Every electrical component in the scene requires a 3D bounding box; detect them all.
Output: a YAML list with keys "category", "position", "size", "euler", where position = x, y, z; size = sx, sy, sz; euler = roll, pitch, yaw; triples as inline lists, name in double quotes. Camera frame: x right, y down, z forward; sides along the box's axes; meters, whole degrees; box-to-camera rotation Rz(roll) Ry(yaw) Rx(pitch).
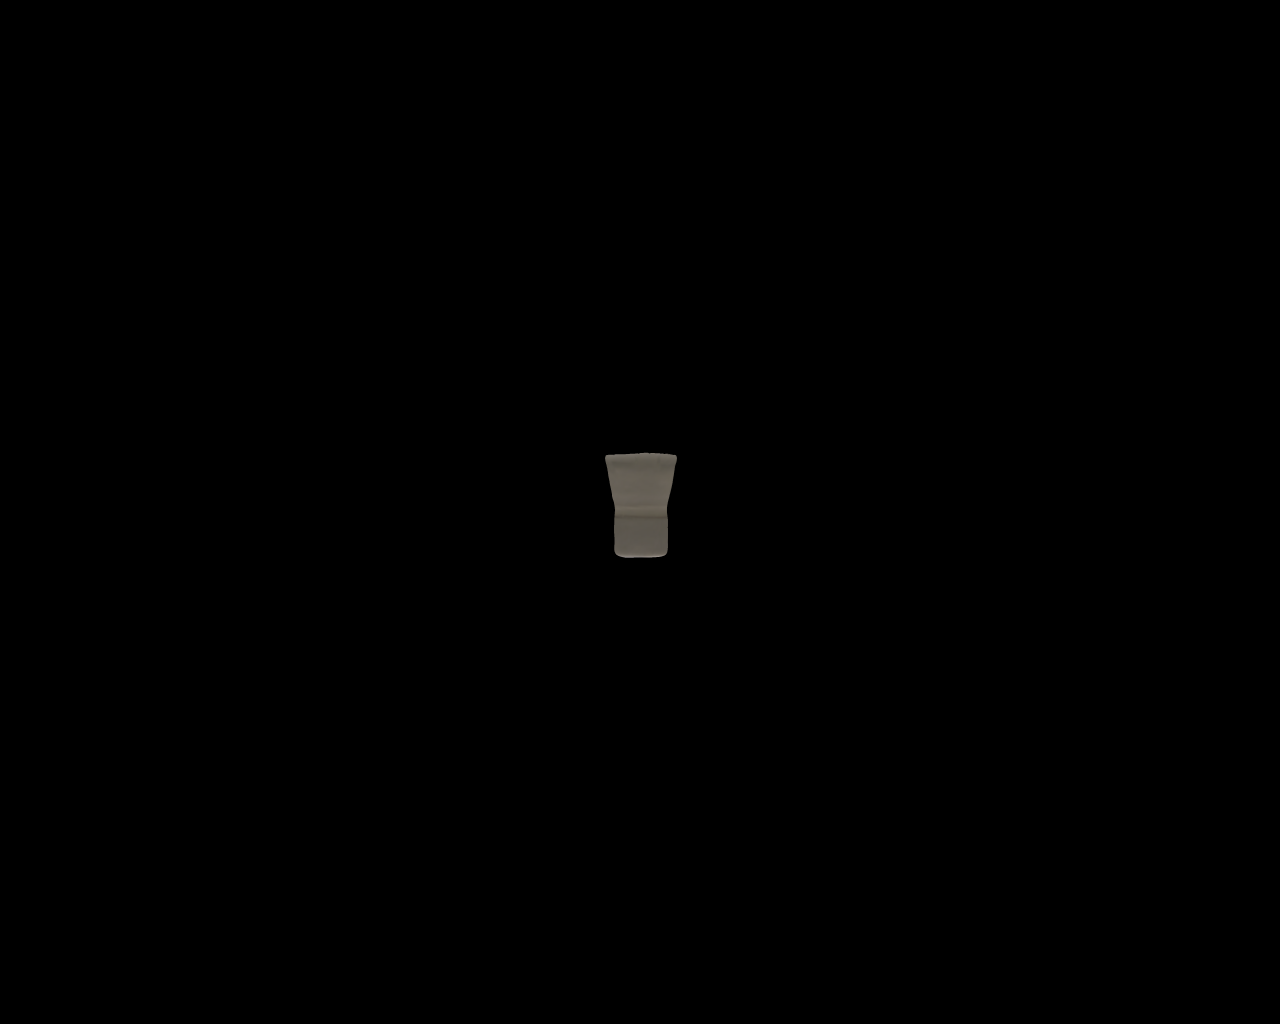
- category: "electrical component"
  position: [0.001, -0.003, 0.650]
  size: [0.044, 0.065, 0.044]
  euler: [0, 2, 0]
